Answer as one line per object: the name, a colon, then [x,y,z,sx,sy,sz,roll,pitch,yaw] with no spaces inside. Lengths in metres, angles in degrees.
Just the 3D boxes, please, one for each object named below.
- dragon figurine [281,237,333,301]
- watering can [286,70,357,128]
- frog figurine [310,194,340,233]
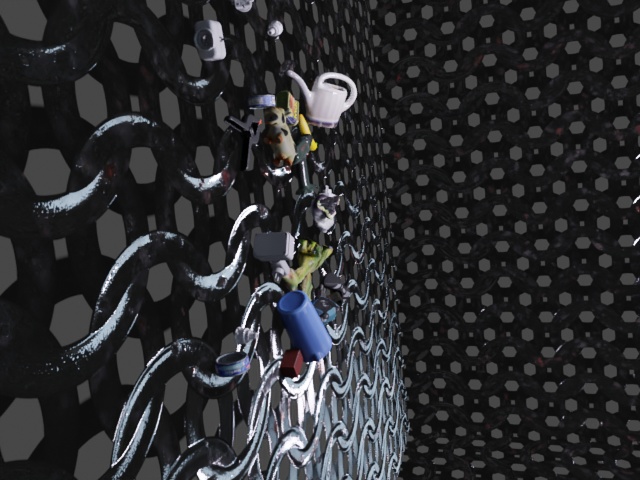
dragon figurine: [-0.039,0.121,1.908,0.408,0.122,0.243,19,85,-68]
watering can: [-0.007,-0.555,2.028,0.348,0.106,0.220,-2,122,-34]
frog figurine: [0.006,-0.105,2.085,0.156,0.122,0.140,124,-31,-55]
